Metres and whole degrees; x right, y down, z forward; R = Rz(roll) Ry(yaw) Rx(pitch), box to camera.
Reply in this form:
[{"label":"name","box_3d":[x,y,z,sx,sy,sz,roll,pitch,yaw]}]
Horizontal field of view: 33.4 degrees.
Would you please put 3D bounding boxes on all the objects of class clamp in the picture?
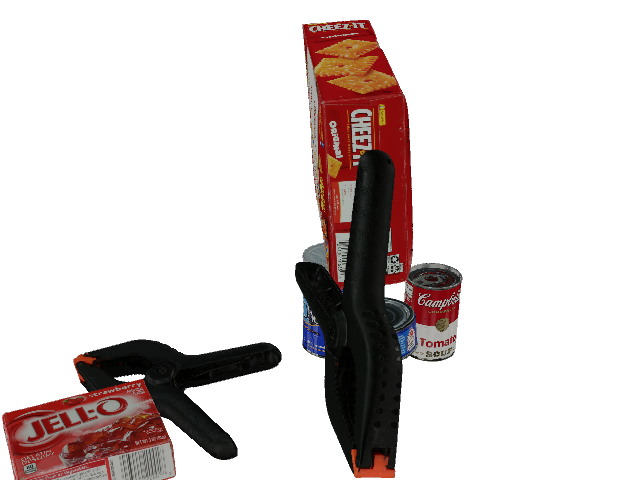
[{"label":"clamp","box_3d":[0.026,0.054,0.723,0.036,0.210,0.165,4,-39,-18]},{"label":"clamp","box_3d":[-0.119,0.114,0.888,0.172,0.039,0.120,16,37,21]}]

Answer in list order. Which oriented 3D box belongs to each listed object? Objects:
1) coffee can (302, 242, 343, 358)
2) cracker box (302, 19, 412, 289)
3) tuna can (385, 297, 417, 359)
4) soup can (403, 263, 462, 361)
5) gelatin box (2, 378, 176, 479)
[{"label":"coffee can","box_3d":[0.025,0.085,1.519,0.103,0.140,0.103,1,21,0]},{"label":"cracker box","box_3d":[0.029,-0.081,0.912,0.072,0.164,0.213,-5,27,-2]},{"label":"tuna can","box_3d":[0.050,0.086,1.022,0.086,0.034,0.086,-4,21,1]},{"label":"soup can","box_3d":[0.135,0.088,1.302,0.068,0.102,0.068,1,24,-1]},{"label":"gelatin box","box_3d":[-0.137,0.120,0.629,0.089,0.030,0.073,-12,26,-18]}]
